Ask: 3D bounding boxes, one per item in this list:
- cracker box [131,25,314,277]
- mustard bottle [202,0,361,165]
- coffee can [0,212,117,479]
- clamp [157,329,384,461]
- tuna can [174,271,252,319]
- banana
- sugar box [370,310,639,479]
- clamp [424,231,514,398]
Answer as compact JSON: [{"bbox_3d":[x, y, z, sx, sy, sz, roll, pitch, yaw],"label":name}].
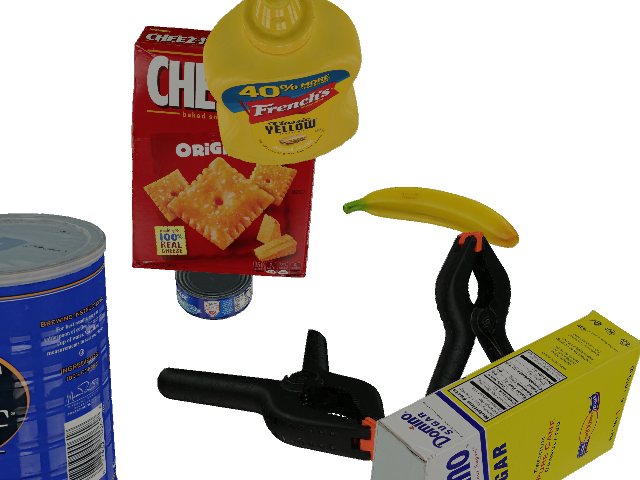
[{"bbox_3d":[-0.085,-0.076,0.965,0.164,0.214,0.072,4,24,-1],"label":"cracker box"},{"bbox_3d":[-0.023,-0.106,0.663,0.096,0.058,0.191,-8,-16,-2],"label":"mustard bottle"},{"bbox_3d":[-0.157,0.067,0.540,0.103,0.140,0.103,0,17,0],"label":"coffee can"},{"bbox_3d":[-0.010,0.122,0.865,0.164,0.036,0.210,-17,22,-39],"label":"clamp"},{"bbox_3d":[-0.118,0.049,1.181,0.086,0.034,0.086,1,36,-1],"label":"tuna can"},{"bbox_3d":[0.126,-0.027,1.151,0.198,0.037,0.069,10,39,26],"label":"banana"},{"bbox_3d":[0.108,0.115,0.623,0.175,0.093,0.048,-24,42,-33],"label":"sugar box"},{"bbox_3d":[0.133,0.080,0.967,0.120,0.171,0.039,-13,1,-38],"label":"clamp"}]
